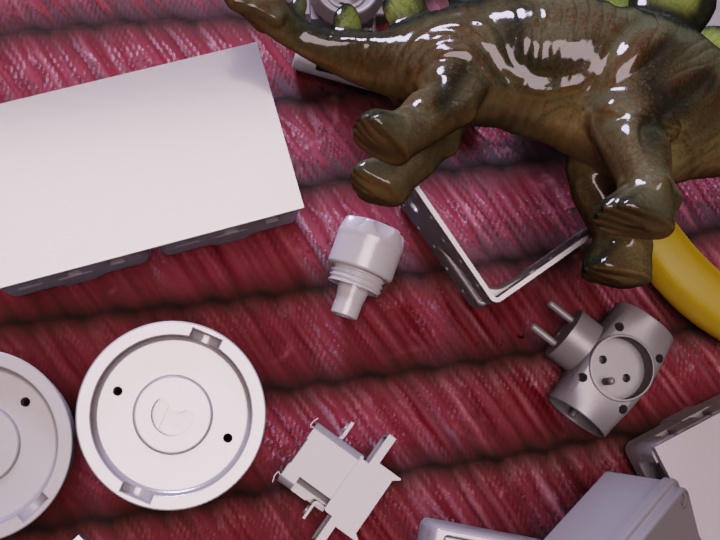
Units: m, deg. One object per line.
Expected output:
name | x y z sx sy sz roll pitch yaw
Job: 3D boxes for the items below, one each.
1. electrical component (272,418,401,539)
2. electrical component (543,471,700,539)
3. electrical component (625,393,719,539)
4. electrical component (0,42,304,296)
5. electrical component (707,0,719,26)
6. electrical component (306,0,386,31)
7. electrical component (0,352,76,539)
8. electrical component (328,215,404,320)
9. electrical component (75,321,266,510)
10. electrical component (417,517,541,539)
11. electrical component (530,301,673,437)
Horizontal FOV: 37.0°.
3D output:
electrical component | -0.015 0.128 0.660 0.064 0.042 0.081 35 80 3
electrical component | 0.152 0.191 0.625 0.109 0.056 0.108 -34 113 -39
electrical component | 0.244 0.158 0.674 0.089 0.061 0.150 -26 86 -9
electrical component | -0.140 -0.059 0.661 0.186 0.060 0.105 -15 85 -8
electrical component | 0.249 -0.180 0.724 0.089 0.050 0.055 -29 86 -9
electrical component | -0.011 -0.174 0.692 0.066 0.055 0.048 -2 83 -6
electrical component | -0.219 0.102 0.631 0.108 0.060 0.108 1 83 -6
electrical component | 0.000 0.000 0.677 0.043 0.043 0.062 20 82 -3
electrical component | -0.111 0.087 0.645 0.108 0.060 0.108 1 83 -6
electrical component | 0.069 0.189 0.651 0.096 0.061 0.061 12 82 -5
electrical component | 0.146 0.052 0.685 0.079 0.044 0.077 38 80 0
